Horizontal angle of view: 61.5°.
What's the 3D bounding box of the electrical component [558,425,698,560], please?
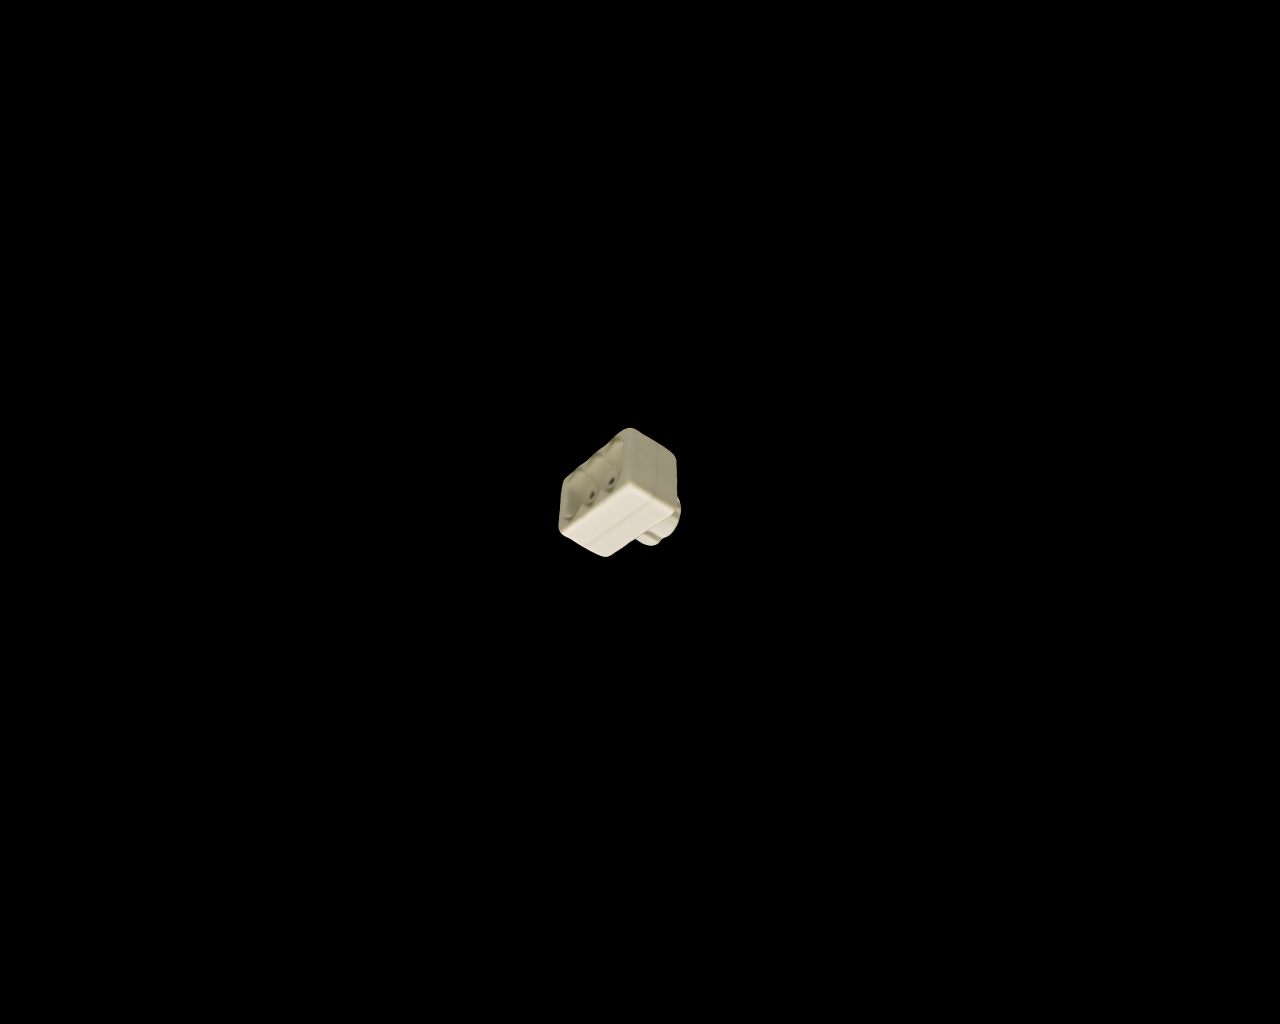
[{"bbox_3d":[0.001,-0.003,0.650,0.076,0.047,0.065,30,-49,-31],"label":"electrical component"}]
